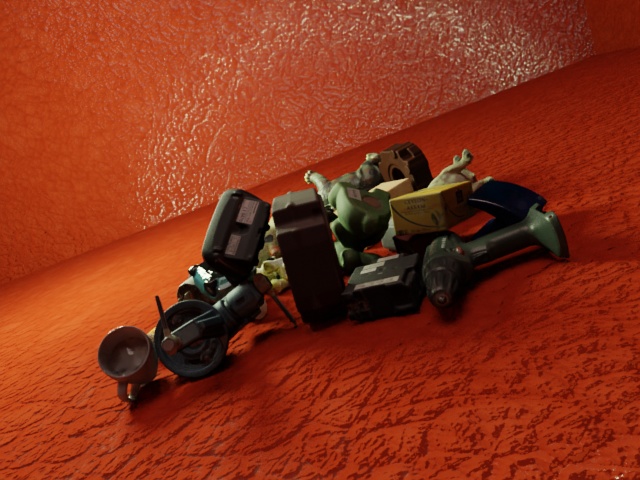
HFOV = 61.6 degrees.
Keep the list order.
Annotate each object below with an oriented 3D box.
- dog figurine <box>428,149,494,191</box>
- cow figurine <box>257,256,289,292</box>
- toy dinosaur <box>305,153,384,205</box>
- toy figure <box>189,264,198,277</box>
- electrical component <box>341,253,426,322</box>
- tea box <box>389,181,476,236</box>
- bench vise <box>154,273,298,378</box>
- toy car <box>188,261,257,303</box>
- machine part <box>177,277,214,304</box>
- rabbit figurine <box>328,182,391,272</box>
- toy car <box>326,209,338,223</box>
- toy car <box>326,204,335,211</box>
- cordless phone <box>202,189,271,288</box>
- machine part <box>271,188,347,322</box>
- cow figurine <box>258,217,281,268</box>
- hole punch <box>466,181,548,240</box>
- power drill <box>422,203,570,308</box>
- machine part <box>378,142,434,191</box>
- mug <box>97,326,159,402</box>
[{"bbox_3d":[0.263,-0.085,1.161,0.190,0.121,0.172,-38,-19,-1],"label":"dog figurine"},{"bbox_3d":[-0.068,0.061,1.109,0.167,0.068,0.098,-6,14,36],"label":"cow figurine"},{"bbox_3d":[0.093,-0.136,1.445,0.405,0.131,0.192,-24,35,1],"label":"toy dinosaur"},{"bbox_3d":[-0.285,0.083,1.365,0.155,0.058,0.064,-10,-21,41],"label":"toy figure"},{"bbox_3d":[0.107,0.070,0.849,0.115,0.058,0.134,-12,16,24],"label":"electrical component"},{"bbox_3d":[0.203,-0.058,0.950,0.098,0.068,0.169,-7,8,31],"label":"tea box"},{"bbox_3d":[-0.170,0.133,0.830,0.224,0.129,0.240,-28,-6,3],"label":"bench vise"},{"bbox_3d":[-0.194,0.092,1.095,0.109,0.102,0.162,-32,28,-33],"label":"toy car"},{"bbox_3d":[-0.243,0.095,1.211,0.079,0.079,0.243,-13,17,28],"label":"machine part"},{"bbox_3d":[0.075,0.000,1.029,0.121,0.170,0.159,5,37,-21],"label":"rabbit figurine"},{"bbox_3d":[-0.002,-0.003,1.155,0.089,0.053,0.202,-53,1,-16],"label":"toy car"},{"bbox_3d":[-0.031,-0.017,1.298,0.202,0.056,0.074,-42,20,-13],"label":"toy car"},{"bbox_3d":[-0.133,0.008,0.947,0.089,0.146,0.184,14,-20,6],"label":"cordless phone"},{"bbox_3d":[-0.015,0.020,0.909,0.087,0.201,0.201,-16,14,2],"label":"machine part"},{"bbox_3d":[-0.116,0.004,1.215,0.195,0.085,0.127,-30,56,5],"label":"cow figurine"},{"bbox_3d":[0.328,-0.053,0.942,0.116,0.092,0.142,-3,19,41],"label":"hole punch"},{"bbox_3d":[0.252,0.024,0.797,0.207,0.086,0.232,-26,10,12],"label":"power drill"},{"bbox_3d":[0.213,-0.157,1.332,0.056,0.179,0.179,-28,15,-16],"label":"machine part"},{"bbox_3d":[-0.296,0.203,0.858,0.081,0.109,0.107,-8,-26,-2],"label":"mug"}]
